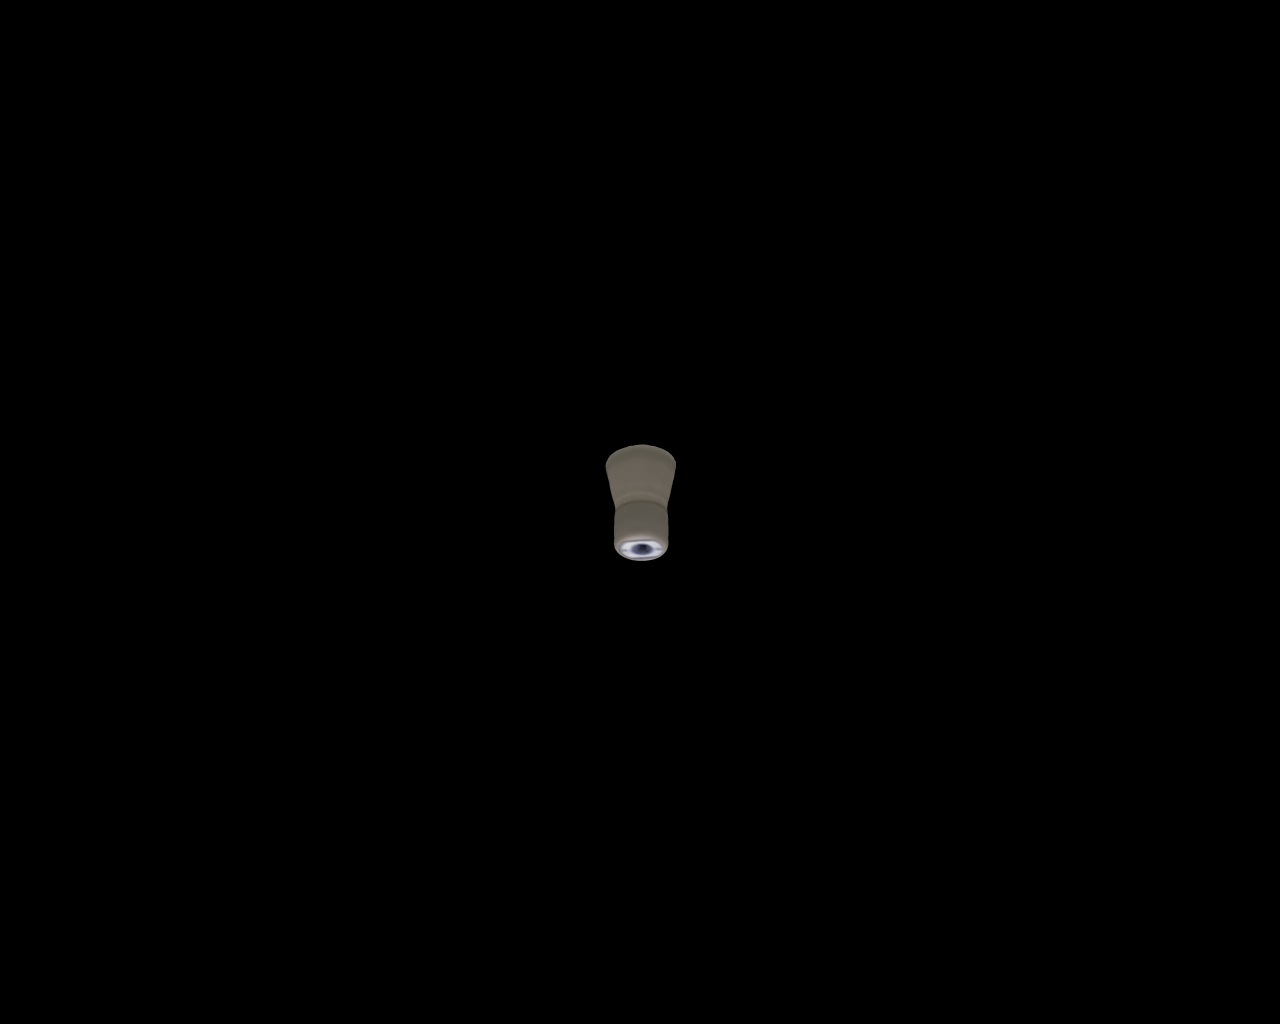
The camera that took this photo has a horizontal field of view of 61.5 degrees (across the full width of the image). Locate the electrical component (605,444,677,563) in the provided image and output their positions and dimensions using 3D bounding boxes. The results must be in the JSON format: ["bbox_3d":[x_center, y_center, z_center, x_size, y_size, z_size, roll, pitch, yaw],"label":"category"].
[{"bbox_3d":[0.001,-0.003,0.650,0.044,0.065,0.044,0,-31,0],"label":"electrical component"}]
